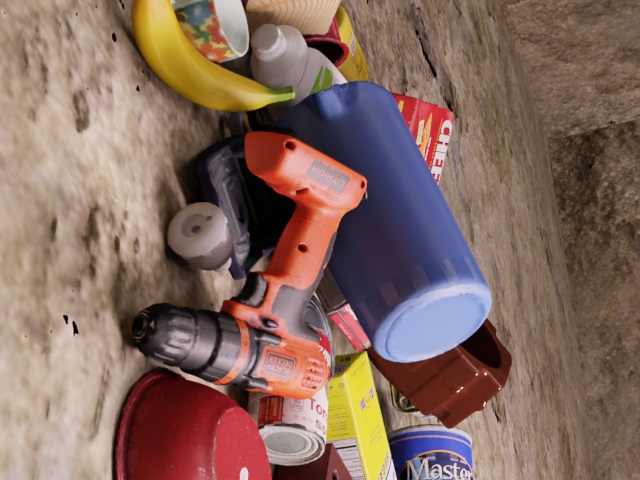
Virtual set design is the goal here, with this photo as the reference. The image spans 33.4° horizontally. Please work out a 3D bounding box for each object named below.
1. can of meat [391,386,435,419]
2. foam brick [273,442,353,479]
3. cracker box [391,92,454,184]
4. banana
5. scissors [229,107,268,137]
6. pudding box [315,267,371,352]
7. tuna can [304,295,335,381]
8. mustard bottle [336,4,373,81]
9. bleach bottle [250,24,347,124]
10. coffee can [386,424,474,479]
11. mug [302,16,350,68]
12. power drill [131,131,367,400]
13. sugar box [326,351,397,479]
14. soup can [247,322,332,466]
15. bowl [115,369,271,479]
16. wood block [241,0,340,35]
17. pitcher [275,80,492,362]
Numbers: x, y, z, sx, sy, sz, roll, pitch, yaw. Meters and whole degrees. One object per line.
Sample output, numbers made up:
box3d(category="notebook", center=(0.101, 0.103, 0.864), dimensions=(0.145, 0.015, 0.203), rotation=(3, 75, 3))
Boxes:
box3d(category="can of meat", center=(0.124, 0.168, 1.319), dimensions=(0.083, 0.057, 0.102), rotation=(39, 42, -65))
box3d(category="foam brick", center=(-0.002, 0.222, 0.920), dimensions=(0.053, 0.051, 0.078), rotation=(-79, 150, -50))
box3d(category="cracker box", center=(0.095, -0.090, 1.288), dimensions=(0.213, 0.072, 0.164), rotation=(-6, 111, -71))
box3d(category="banana", center=(-0.100, -0.147, 0.864), dimensions=(0.197, 0.070, 0.037), rotation=(28, 33, -54))
box3d(category="scissors", center=(-0.051, -0.048, 1.015), dimensions=(0.096, 0.016, 0.202), rotation=(-45, 123, -71))
box3d(category="pudding box", center=(0.014, 0.042, 1.023), dimensions=(0.113, 0.039, 0.090), rotation=(58, 1, 36))
box3d(category="tuna can", center=(-0.017, 0.095, 0.992), dimensions=(0.086, 0.034, 0.086), rotation=(-13, 90, -72))
box3d(category="mustard bottle", center=(0.037, -0.184, 1.301), dimensions=(0.096, 0.058, 0.191), rotation=(-81, 152, -47))
box3d(category="bleach bottle", center=(-0.013, -0.147, 1.067), dimensions=(0.250, 0.068, 0.102), rotation=(50, 48, -64))
box3d(category="coffee can", center=(0.118, 0.283, 1.147), dimensions=(0.102, 0.103, 0.140), rotation=(51, 32, -52))
box3d(category="mug", center=(-0.032, -0.221, 1.096), dimensions=(0.117, 0.093, 0.081), rotation=(4, 67, -45))
box3d(category="power drill", center=(-0.045, 0.018, 0.793), dimensions=(0.184, 0.057, 0.187), rotation=(24, 82, -47))
box3d(category="sugar box", center=(0.038, 0.207, 1.058), dimensions=(0.093, 0.048, 0.176), rotation=(-29, 104, -71))
box3d(category="soup can", center=(-0.026, 0.127, 0.891), dimensions=(0.068, 0.069, 0.102), rotation=(57, 27, -45))
box3d(category="bowl", center=(-0.077, 0.165, 0.739), dimensions=(0.162, 0.055, 0.162), rotation=(-13, 90, -71))
box3d(category="wood block", center=(-0.043, -0.312, 1.039), dimensions=(0.090, 0.090, 0.206), rotation=(121, -37, -63))
box3d(category="pitcher", center=(0.056, -0.011, 0.949), dimensions=(0.149, 0.145, 0.243), rotation=(8, 43, -38))
